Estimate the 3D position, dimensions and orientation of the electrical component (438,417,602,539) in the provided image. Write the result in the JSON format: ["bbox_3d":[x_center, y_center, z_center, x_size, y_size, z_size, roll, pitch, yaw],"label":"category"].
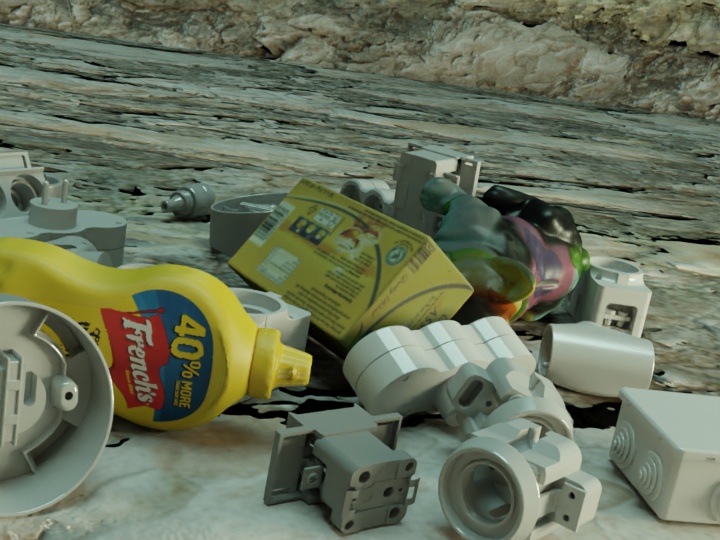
[{"bbox_3d":[0.078,0.113,0.566,0.078,0.058,0.057,22,17,36],"label":"electrical component"}]

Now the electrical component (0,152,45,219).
[{"bbox_3d":[-0.318,-0.050,0.869,0.063,0.078,0.121,-15,-1,35],"label":"electrical component"}]

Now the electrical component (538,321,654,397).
[{"bbox_3d":[0.177,0.063,0.825,0.077,0.043,0.079,9,15,-2],"label":"electrical component"}]

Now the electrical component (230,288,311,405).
[{"bbox_3d":[-0.078,0.047,0.703,0.050,0.055,0.089,19,18,29],"label":"electrical component"}]

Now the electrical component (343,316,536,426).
[{"bbox_3d":[0.062,0.076,0.700,0.138,0.052,0.073,-3,45,-38],"label":"electrical component"}]

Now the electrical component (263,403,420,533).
[{"bbox_3d":[-0.006,0.105,0.570,0.081,0.042,0.064,-3,21,-36],"label":"electrical component"}]

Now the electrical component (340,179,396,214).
[{"bbox_3d":[0.043,-0.060,1.157,0.074,0.052,0.138,-1,19,-35],"label":"electrical component"}]

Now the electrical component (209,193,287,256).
[{"bbox_3d":[-0.090,-0.044,0.996,0.099,0.064,0.099,10,16,-3],"label":"electrical component"}]

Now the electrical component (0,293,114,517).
[{"bbox_3d":[-0.174,0.062,0.525,0.099,0.099,0.064,-1,13,-35],"label":"electrical component"}]

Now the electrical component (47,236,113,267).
[{"bbox_3d":[-0.206,0.005,0.783,0.079,0.043,0.077,1,15,7],"label":"electrical component"}]

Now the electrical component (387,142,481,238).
[{"bbox_3d":[0.062,-0.051,1.008,0.079,0.121,0.063,21,21,33],"label":"electrical component"}]

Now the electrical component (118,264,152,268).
[{"bbox_3d":[-0.146,0.028,0.726,0.045,0.055,0.045,9,16,-3],"label":"electrical component"}]

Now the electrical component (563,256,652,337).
[{"bbox_3d":[0.224,0.022,0.974,0.050,0.055,0.089,8,16,-7],"label":"electrical component"}]

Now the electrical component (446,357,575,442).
[{"bbox_3d":[0.094,0.092,0.639,0.078,0.058,0.057,29,15,-17],"label":"electrical component"}]

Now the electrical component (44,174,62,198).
[{"bbox_3d":[-0.291,-0.059,0.956,0.055,0.047,0.055,9,16,-3],"label":"electrical component"}]

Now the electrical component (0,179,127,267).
[{"bbox_3d":[-0.245,-0.036,0.856,0.052,0.073,0.138,21,19,33],"label":"electrical component"}]

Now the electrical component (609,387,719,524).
[{"bbox_3d":[0.209,0.114,0.655,0.100,0.048,0.099,7,16,-11],"label":"electrical component"}]

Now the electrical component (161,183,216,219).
[{"bbox_3d":[-0.176,-0.068,1.085,0.035,0.035,0.061,19,21,30],"label":"electrical component"}]
